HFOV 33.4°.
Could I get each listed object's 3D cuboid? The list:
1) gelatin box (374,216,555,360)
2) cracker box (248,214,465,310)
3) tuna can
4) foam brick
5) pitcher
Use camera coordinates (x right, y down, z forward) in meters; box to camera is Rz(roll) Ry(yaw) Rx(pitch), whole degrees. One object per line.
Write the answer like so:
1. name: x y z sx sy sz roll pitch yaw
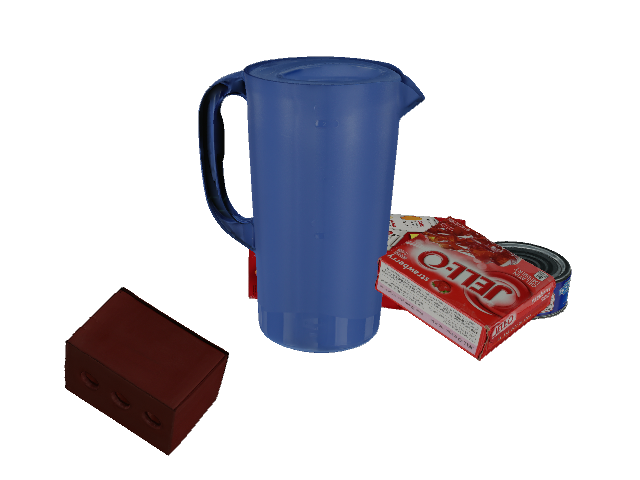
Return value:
1. gelatin box: 0.091 0.027 0.676 0.089 0.030 0.073 34 45 31
2. cracker box: 0.044 0.019 1.143 0.214 0.072 0.164 5 15 9
3. tuna can: 0.166 0.032 0.896 0.086 0.034 0.086 3 24 -1
4. foam brick: -0.102 0.076 0.621 0.078 0.053 0.051 30 49 13
5. pitcher: -0.010 -0.033 0.914 0.144 0.243 0.149 -13 24 -36
